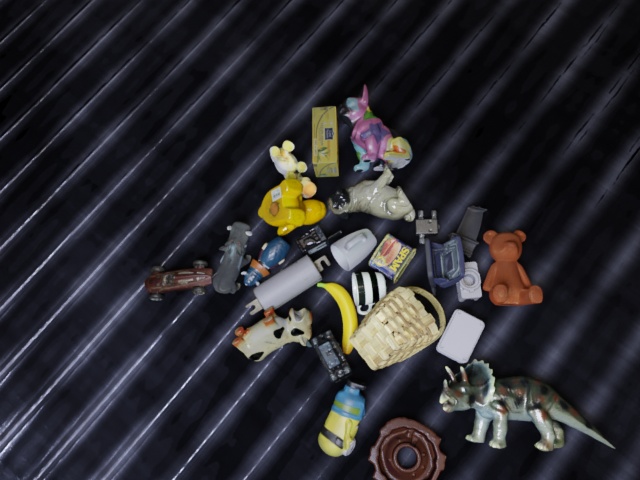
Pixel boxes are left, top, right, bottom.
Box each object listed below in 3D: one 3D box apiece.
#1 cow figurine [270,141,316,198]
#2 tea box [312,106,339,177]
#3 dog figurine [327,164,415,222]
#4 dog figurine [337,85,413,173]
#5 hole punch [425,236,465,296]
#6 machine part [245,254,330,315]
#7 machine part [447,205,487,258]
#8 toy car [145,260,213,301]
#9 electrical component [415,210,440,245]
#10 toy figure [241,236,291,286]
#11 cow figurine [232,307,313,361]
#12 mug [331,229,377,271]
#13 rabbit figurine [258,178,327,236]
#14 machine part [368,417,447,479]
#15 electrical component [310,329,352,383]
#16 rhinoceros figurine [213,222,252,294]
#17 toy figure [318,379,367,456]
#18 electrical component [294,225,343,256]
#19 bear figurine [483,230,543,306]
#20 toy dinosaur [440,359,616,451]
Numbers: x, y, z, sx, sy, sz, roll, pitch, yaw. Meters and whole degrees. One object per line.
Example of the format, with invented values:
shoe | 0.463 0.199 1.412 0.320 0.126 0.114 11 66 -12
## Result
cow figurine | -0.074 -0.183 1.465 0.068 0.098 0.167 -32 92 -11
tea box | 0.016 -0.267 1.471 0.068 0.098 0.169 -3 75 5
dog figurine | 0.134 -0.086 1.417 0.190 0.121 0.172 -33 70 10
dog figurine | 0.145 -0.301 1.445 0.192 0.108 0.219 -4 79 -9
hole punch | 0.309 0.056 1.337 0.092 0.115 0.142 -8 69 9
machine part | -0.083 0.112 1.376 0.243 0.079 0.079 -33 73 -4
machine part | 0.384 -0.028 1.398 0.084 0.039 0.139 24 78 17
toy car | -0.370 0.104 1.395 0.202 0.053 0.089 -9 67 23
electrical component | 0.283 -0.033 1.416 0.063 0.021 0.094 0 73 4
toy figure | -0.142 0.060 1.408 0.064 0.057 0.154 41 85 21
cow figurine | -0.103 0.233 1.330 0.195 0.085 0.127 -33 113 7
mug | 0.093 0.012 1.380 0.107 0.109 0.081 -34 68 -19
rabbit figurine | -0.063 -0.069 1.401 0.162 0.173 0.122 -34 66 41
machine part | 0.201 0.503 1.246 0.179 0.056 0.179 -2 72 5
electrical component | 0.028 0.279 1.287 0.058 0.134 0.115 -29 71 -5
rhinoceros figurine | -0.230 0.045 1.392 0.073 0.112 0.190 17 84 12
toy figure | 0.057 0.419 1.272 0.089 0.082 0.180 11 82 28
electrical component | -0.003 -0.004 1.405 0.119 0.074 0.048 -32 73 0
bear figurine | 0.468 0.062 1.319 0.120 0.132 0.195 4 80 2
toy dinosaur | 0.458 0.375 1.230 0.405 0.131 0.192 3 80 -3
